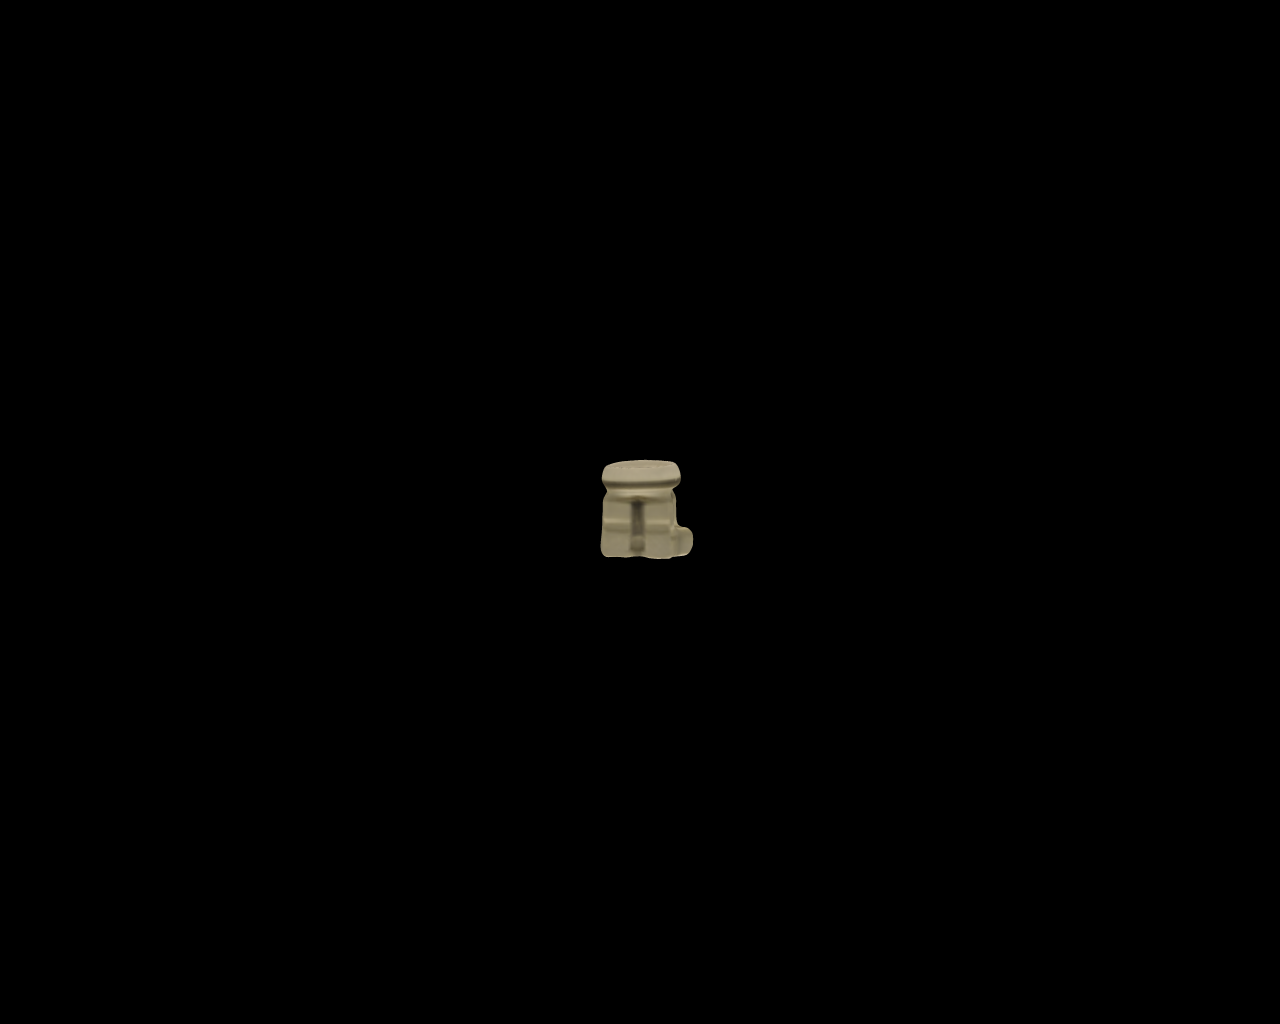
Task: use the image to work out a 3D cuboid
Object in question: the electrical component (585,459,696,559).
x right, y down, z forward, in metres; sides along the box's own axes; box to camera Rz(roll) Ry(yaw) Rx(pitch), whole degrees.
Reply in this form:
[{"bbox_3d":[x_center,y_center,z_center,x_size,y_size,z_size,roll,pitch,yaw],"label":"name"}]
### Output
[{"bbox_3d":[0.001,-0.003,0.650,0.066,0.055,0.048,1,8,5],"label":"electrical component"}]
